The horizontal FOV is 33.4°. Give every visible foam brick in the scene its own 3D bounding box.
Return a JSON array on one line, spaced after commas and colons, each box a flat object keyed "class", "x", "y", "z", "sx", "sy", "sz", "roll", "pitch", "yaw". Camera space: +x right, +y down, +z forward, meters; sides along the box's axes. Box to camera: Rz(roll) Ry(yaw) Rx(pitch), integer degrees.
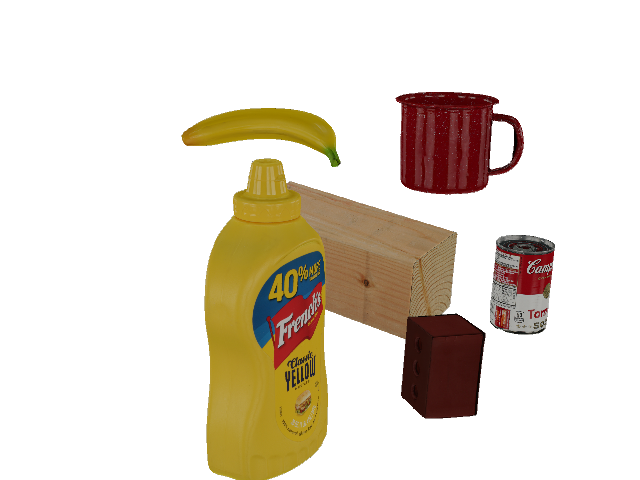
[{"class": "foam brick", "x": 0.105, "y": 0.108, "z": 0.924, "sx": 0.051, "sy": 0.078, "sz": 0.053, "roll": -3, "pitch": 17, "yaw": -21}]

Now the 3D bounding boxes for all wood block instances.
[{"class": "wood block", "x": 0.027, "y": 0.017, "z": 1.110, "sx": 0.206, "sy": 0.091, "sz": 0.090, "roll": 19, "pitch": 31, "yaw": 30}]

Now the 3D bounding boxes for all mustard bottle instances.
[{"class": "mustard bottle", "x": -0.032, "y": 0.045, "z": 0.659, "sx": 0.058, "sy": 0.192, "sz": 0.096, "roll": 10, "pitch": 18, "yaw": 33}]

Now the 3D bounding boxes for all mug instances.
[{"class": "mug", "x": 0.126, "y": -0.089, "z": 0.973, "sx": 0.117, "sy": 0.081, "sz": 0.093, "roll": 4, "pitch": 16, "yaw": 13}]

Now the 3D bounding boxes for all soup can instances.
[{"class": "soup can", "x": 0.235, "y": 0.052, "z": 1.251, "sx": 0.068, "sy": 0.102, "sz": 0.068, "roll": 2, "pitch": 16, "yaw": -1}]

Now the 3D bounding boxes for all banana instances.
[{"class": "banana", "x": -0.063, "y": -0.129, "z": 1.256, "sx": 0.198, "sy": 0.037, "sz": 0.069, "roll": 8, "pitch": 40, "yaw": 17}]
